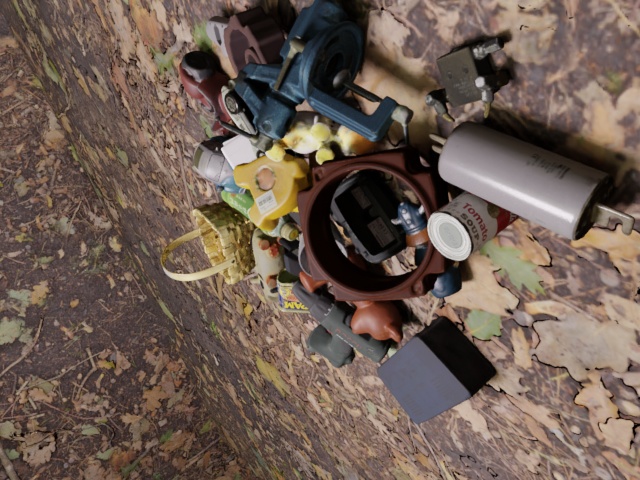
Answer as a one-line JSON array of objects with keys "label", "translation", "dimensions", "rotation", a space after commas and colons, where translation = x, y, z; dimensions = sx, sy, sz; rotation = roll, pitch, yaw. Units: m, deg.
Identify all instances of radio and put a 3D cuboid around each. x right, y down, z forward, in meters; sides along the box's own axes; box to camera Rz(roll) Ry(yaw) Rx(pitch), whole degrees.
[{"label": "radio", "translation": [0.195, 0.235, 0.953], "dimensions": [0.131, 0.073, 0.229], "rotation": [50, 150, 15]}]

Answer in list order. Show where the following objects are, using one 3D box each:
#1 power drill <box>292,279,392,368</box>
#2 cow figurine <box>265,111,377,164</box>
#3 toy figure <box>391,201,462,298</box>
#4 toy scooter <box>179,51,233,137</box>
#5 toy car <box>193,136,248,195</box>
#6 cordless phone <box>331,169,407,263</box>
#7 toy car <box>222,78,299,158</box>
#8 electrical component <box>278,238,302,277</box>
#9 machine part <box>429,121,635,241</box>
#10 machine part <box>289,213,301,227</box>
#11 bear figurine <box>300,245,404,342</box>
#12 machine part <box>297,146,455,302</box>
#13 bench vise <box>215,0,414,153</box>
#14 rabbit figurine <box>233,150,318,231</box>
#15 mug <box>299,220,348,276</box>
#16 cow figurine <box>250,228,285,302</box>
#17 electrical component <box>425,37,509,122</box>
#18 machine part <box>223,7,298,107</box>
[{"label": "power drill", "translation": [0.028, 0.181, 1.119], "dimensions": [0.232, 0.086, 0.207], "rotation": [32, 146, 6]}, {"label": "cow figurine", "translation": [0.006, -0.161, 0.822], "dimensions": [0.167, 0.098, 0.068], "rotation": [6, 122, 9]}, {"label": "toy figure", "translation": [0.159, 0.011, 0.795], "dimensions": [0.058, 0.064, 0.154], "rotation": [-49, -65, -80]}, {"label": "toy scooter", "translation": [-0.214, -0.282, 1.081], "dimensions": [0.184, 0.075, 0.135], "rotation": [44, 151, 14]}, {"label": "toy car", "translation": [-0.212, -0.168, 1.132], "dimensions": [0.162, 0.103, 0.109], "rotation": [39, 115, 38]}, {"label": "cordless phone", "translation": [0.067, -0.025, 0.906], "dimensions": [0.146, 0.089, 0.184], "rotation": [56, 163, 2]}, {"label": "toy car", "translation": [-0.106, -0.205, 0.981], "dimensions": [0.201, 0.073, 0.056], "rotation": [59, 152, -3]}, {"label": "electrical component", "translation": [-0.038, 0.037, 1.119], "dimensions": [0.119, 0.075, 0.047], "rotation": [31, 142, 34]}, {"label": "machine part", "translation": [0.220, -0.069, 0.590], "dimensions": [0.243, 0.079, 0.079], "rotation": [34, 144, 35]}, {"label": "machine part", "translation": [-0.042, -0.054, 1.073], "dimensions": [0.139, 0.039, 0.084], "rotation": [43, 155, 22]}, {"label": "bear figurine", "translation": [0.064, 0.113, 0.989], "dimensions": [0.195, 0.132, 0.120], "rotation": [63, -177, -2]}, {"label": "machine part", "translation": [0.077, -0.020, 0.745], "dimensions": [0.202, 0.087, 0.200], "rotation": [-5, 101, 26]}, {"label": "bench vise", "translation": [0.006, -0.192, 0.707], "dimensions": [0.241, 0.223, 0.128], "rotation": [34, 180, 22]}, {"label": "rabbit figurine", "translation": [-0.039, -0.103, 0.917], "dimensions": [0.162, 0.173, 0.122], "rotation": [-37, 71, 21]}, {"label": "mug", "translation": [-0.002, -0.003, 0.918], "dimensions": [0.109, 0.081, 0.107], "rotation": [61, -169, -23]}, {"label": "cow figurine", "translation": [-0.118, 0.060, 1.254], "dimensions": [0.127, 0.085, 0.194], "rotation": [38, 142, 55]}, {"label": "electrical component", "translation": [0.165, -0.177, 0.606], "dimensions": [0.102, 0.045, 0.078], "rotation": [9, 127, 55]}, {"label": "machine part", "translation": [-0.090, -0.280, 0.862], "dimensions": [0.179, 0.056, 0.179], "rotation": [53, 163, 25]}]
